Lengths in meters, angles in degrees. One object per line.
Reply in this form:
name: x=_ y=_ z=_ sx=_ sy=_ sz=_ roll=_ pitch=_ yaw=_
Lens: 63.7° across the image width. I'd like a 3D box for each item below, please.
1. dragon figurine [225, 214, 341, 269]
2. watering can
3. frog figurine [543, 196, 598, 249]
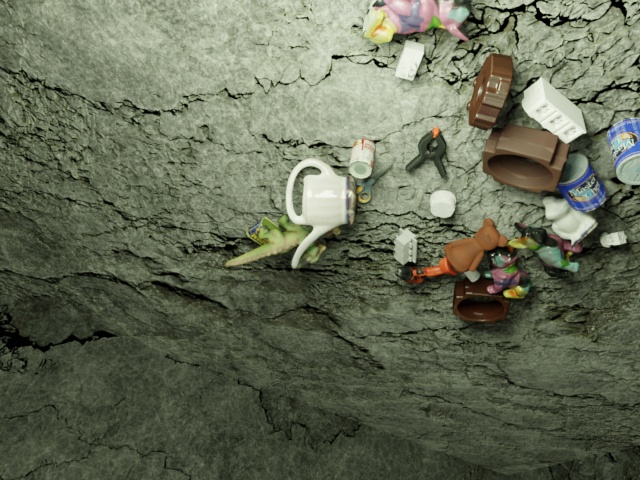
dragon figurine: x=-0.099 y=0.023 z=1.728 sx=0.245 sy=0.414 sz=0.120 roll=27 pitch=145 yaw=52
watering can: x=0.005 y=-0.081 z=1.610 sx=0.224 sy=0.104 sz=0.346 roll=1 pitch=96 yaw=3
frog figurine: x=0.740 y=-0.074 z=1.546 sx=0.161 sy=0.124 sz=0.134 roll=45 pitch=154 yaw=17
